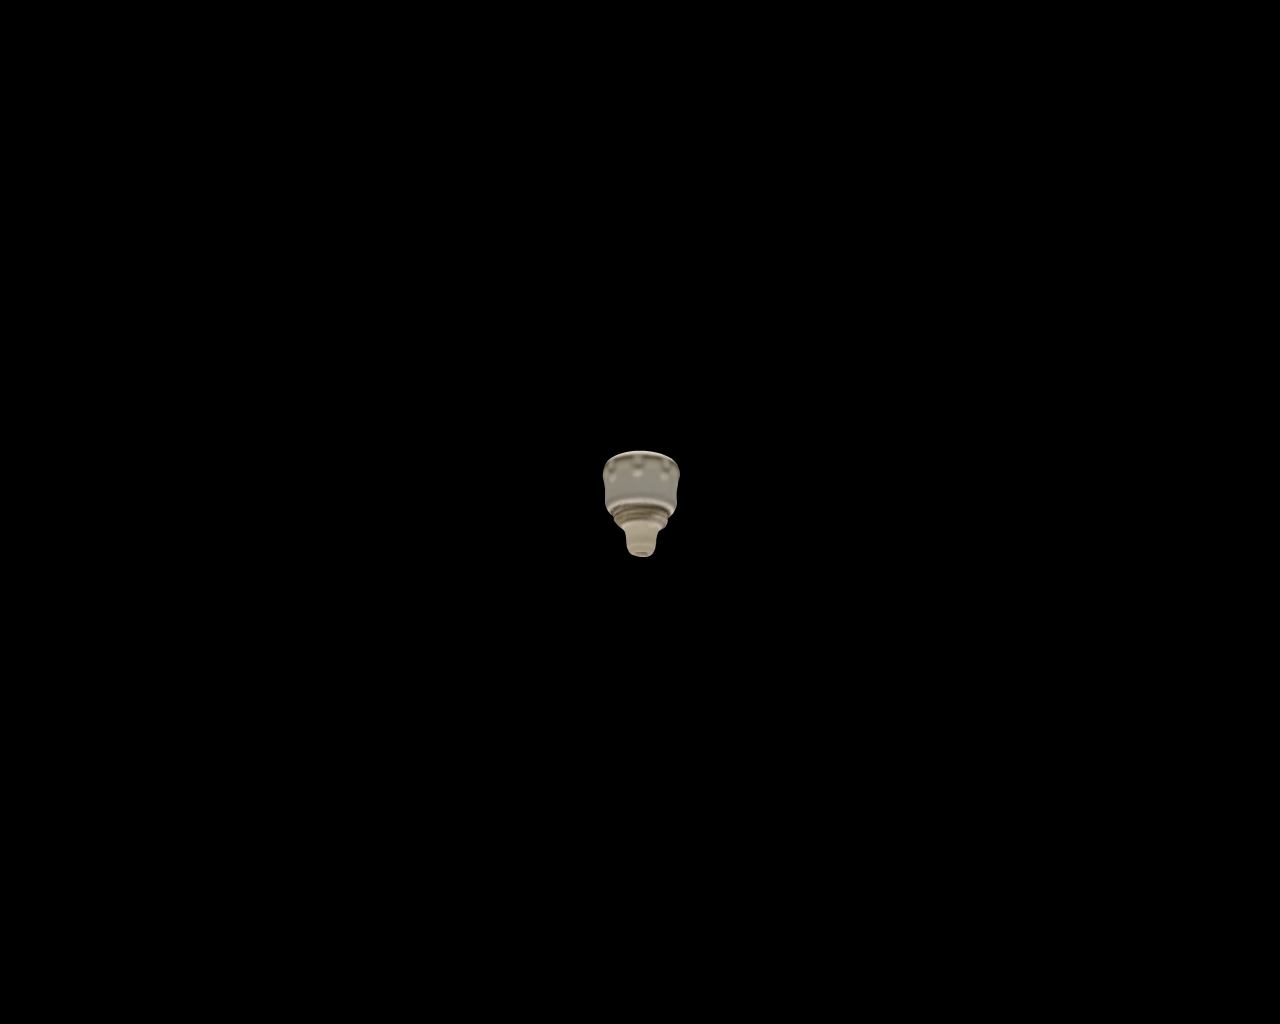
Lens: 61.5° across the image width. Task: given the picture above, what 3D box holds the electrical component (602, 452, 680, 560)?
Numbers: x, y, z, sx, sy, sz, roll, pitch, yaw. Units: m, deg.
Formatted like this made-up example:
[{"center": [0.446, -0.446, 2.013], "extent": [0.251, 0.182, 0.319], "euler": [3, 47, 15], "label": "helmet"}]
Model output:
[{"center": [0.001, -0.003, 0.650], "extent": [0.048, 0.062, 0.048], "euler": [0, -20, 0], "label": "electrical component"}]
